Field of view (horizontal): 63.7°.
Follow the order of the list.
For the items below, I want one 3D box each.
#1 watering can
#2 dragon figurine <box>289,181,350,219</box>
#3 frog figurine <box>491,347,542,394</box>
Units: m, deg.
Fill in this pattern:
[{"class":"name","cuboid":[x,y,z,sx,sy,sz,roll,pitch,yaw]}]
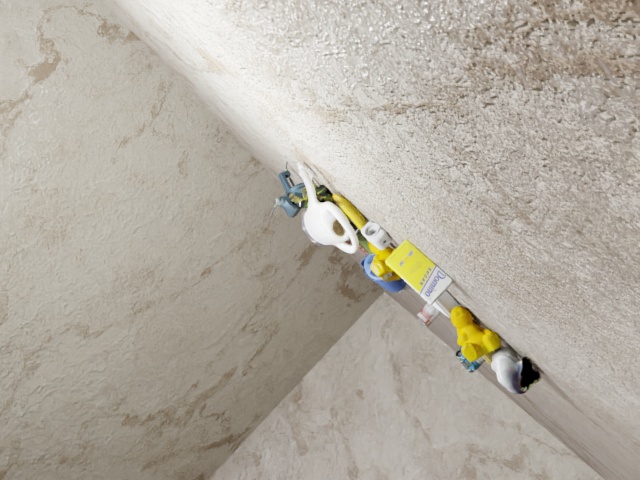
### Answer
[{"class":"watering can","cuboid":[0.005,-0.090,1.794,0.345,0.105,0.222,53,154,-9]},{"class":"dragon figurine","cuboid":[0.032,-0.126,2.033,0.416,0.122,0.240,39,-176,42]},{"class":"frog figurine","cuboid":[0.571,0.389,1.564,0.136,0.123,0.160,24,174,-26]}]
